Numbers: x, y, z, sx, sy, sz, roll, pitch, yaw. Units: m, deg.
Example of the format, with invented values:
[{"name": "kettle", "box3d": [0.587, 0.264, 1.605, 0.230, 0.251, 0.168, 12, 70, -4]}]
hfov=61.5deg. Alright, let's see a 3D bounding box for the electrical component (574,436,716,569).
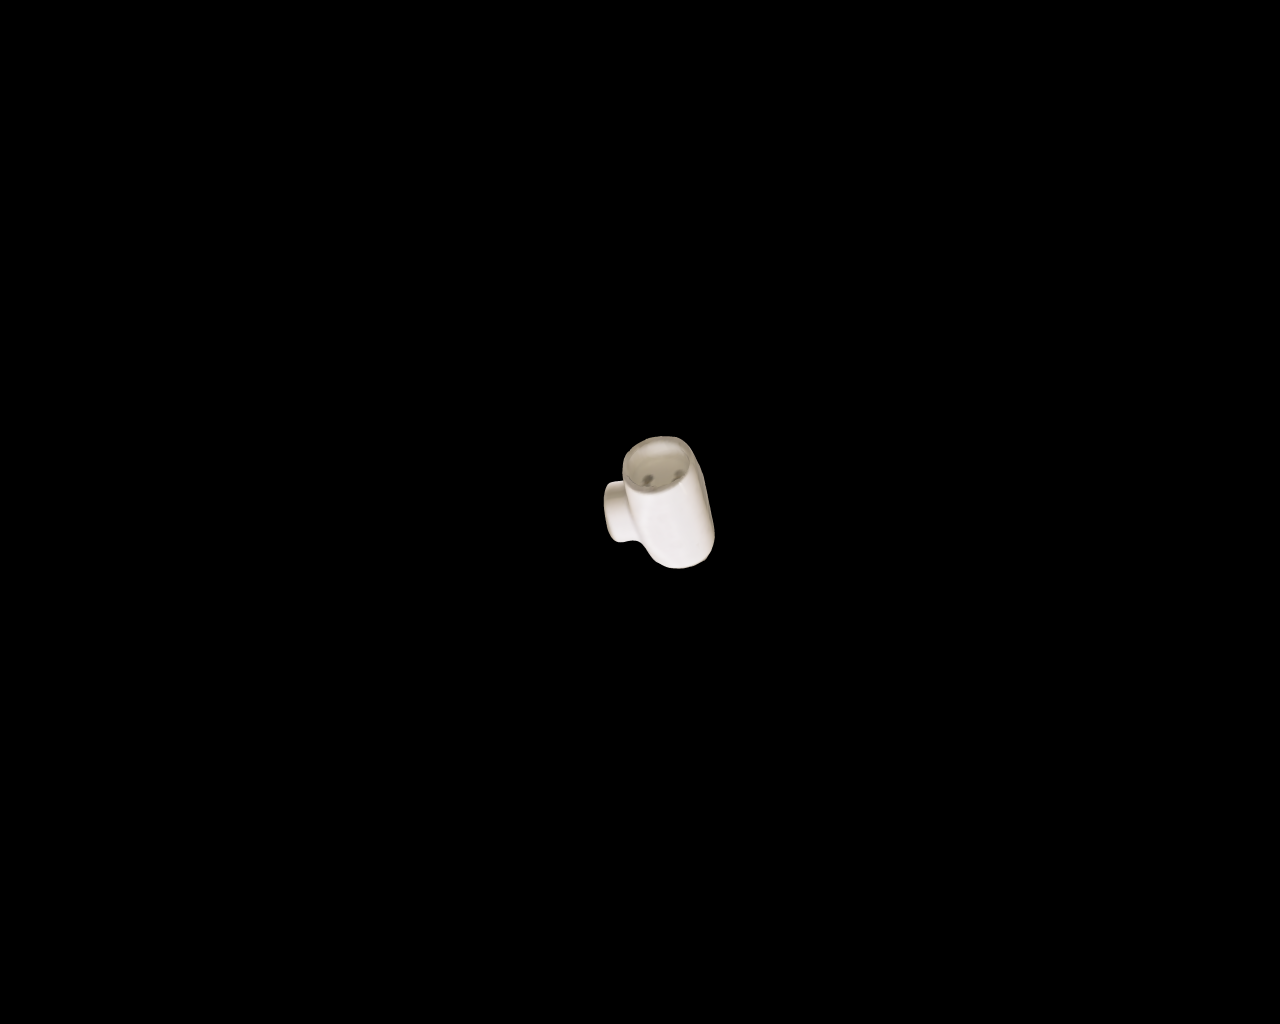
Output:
[{"name": "electrical component", "box3d": [0.001, -0.003, 0.650, 0.079, 0.044, 0.077, -8, -39, 10]}]
